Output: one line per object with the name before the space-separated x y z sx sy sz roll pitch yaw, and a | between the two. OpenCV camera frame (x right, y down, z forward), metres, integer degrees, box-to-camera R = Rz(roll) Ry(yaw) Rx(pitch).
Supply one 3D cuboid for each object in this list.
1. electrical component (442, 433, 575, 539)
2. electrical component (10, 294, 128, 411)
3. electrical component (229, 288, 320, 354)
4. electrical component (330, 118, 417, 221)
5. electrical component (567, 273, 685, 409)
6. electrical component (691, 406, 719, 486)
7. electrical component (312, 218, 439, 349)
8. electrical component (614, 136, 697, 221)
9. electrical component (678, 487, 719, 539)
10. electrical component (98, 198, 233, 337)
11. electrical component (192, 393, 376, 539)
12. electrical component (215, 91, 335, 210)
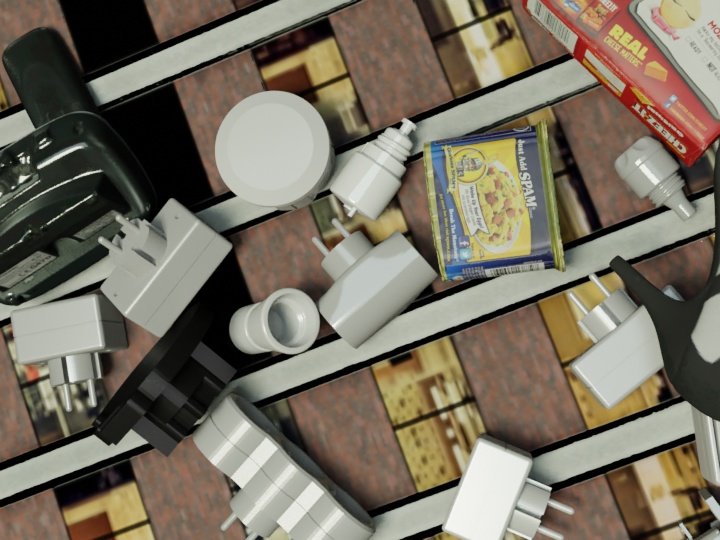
electrical component | 0.103 0.154 0.714 0.077 0.047 0.065 22 89 9
electrical component | -0.204 0.062 0.768 0.066 0.047 0.076 -11 83 7
electrical component | -0.062 0.038 0.740 0.044 0.065 0.044 6 78 -31
electrical component | 0.013 -0.071 0.751 0.040 0.040 0.078 35 90 10
electrical component | 0.171 0.037 0.715 0.083 0.047 0.075 -40 81 3
electrical component | 0.250 0.101 0.690 0.062 0.061 0.096 -7 84 8
electrical component | 0.000 0.000 0.745 0.077 0.044 0.079 -42 80 3
electrical component | 0.202 -0.059 0.726 0.035 0.035 0.061 -40 83 3
electrical component | 0.236 0.186 0.695 0.064 0.042 0.081 -36 80 8
electrical component | -0.147 -0.011 0.744 0.083 0.076 0.047 -52 42 -2
electrical component | -0.064 0.157 0.736 0.138 0.052 0.073 42 92 9
electrical component | -0.058 -0.082 0.757 0.080 0.051 0.080 -1 85 8
